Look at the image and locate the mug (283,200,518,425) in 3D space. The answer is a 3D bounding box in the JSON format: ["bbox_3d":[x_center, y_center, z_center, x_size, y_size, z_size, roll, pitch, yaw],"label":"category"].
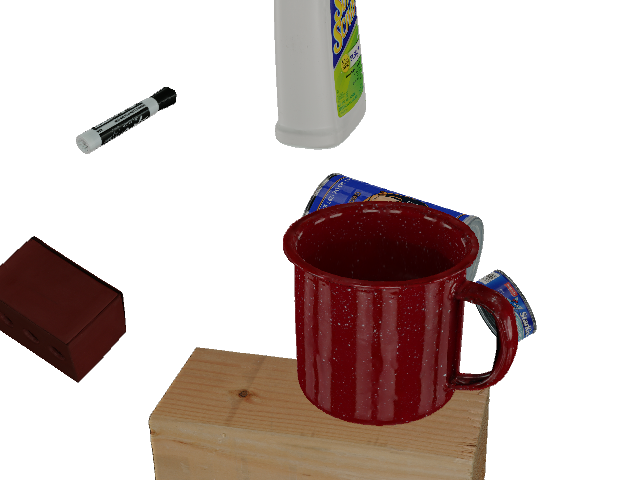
[{"bbox_3d":[0.039,0.038,0.516,0.117,0.081,0.093,13,28,25],"label":"mug"}]

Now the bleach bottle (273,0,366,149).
[{"bbox_3d":[-0.007,-0.212,0.921,0.068,0.251,0.102,8,34,22],"label":"bleach bottle"}]

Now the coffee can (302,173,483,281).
[{"bbox_3d":[0.063,0.007,0.961,0.140,0.103,0.102,19,7,22],"label":"coffee can"}]

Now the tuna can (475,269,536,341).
[{"bbox_3d":[0.212,0.079,1.240,0.033,0.086,0.086,-29,5,-10],"label":"tuna can"}]

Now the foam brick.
[{"bbox_3d":[-0.175,0.046,0.705,0.078,0.051,0.053,30,-33,16],"label":"foam brick"}]

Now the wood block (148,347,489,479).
[{"bbox_3d":[0.003,0.141,0.707,0.206,0.090,0.090,6,28,14],"label":"wood block"}]

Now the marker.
[{"bbox_3d":[-0.182,-0.116,1.015,0.020,0.020,0.120,0,29,44],"label":"marker"}]
